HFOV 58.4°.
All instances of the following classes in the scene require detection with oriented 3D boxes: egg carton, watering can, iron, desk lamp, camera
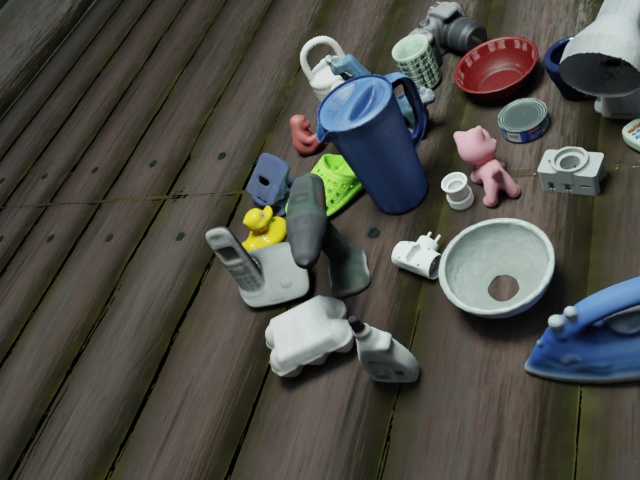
[{"bbox_3d":[-0.018,0.159,0.946,0.150,0.070,0.107,-28,45,9],"label":"egg carton"},{"bbox_3d":[0.030,-0.355,1.252,0.101,0.195,0.172,-44,44,-8],"label":"watering can"},{"bbox_3d":[0.368,0.097,0.703,0.258,0.142,0.118,-22,46,15],"label":"iron"},{"bbox_3d":[0.474,-0.290,0.906,0.117,0.214,0.203,16,64,40],"label":"desk lamp"},{"bbox_3d":[0.280,-0.447,1.240,0.143,0.101,0.136,-41,44,-4],"label":"camera"}]

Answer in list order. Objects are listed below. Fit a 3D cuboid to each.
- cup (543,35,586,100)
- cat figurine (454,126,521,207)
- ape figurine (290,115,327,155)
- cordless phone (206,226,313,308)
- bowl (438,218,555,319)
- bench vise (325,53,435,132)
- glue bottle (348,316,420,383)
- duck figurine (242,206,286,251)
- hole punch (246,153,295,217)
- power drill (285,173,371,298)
[{"bbox_3d":[0.451,-0.287,1.004,0.091,0.095,0.117,-21,46,16],"label":"cup"},{"bbox_3d":[0.278,-0.138,0.971,0.067,0.118,0.127,-27,45,10],"label":"cat figurine"},{"bbox_3d":[-0.034,-0.239,1.270,0.076,0.092,0.077,-30,44,8],"label":"ape figurine"},{"bbox_3d":[-0.107,0.035,1.021,0.147,0.186,0.094,-17,47,20],"label":"cordless phone"},{"bbox_3d":[0.266,0.053,0.852,0.167,0.075,0.167,-17,47,20],"label":"bowl"},{"bbox_3d":[0.114,-0.294,1.131,0.207,0.220,0.121,-17,47,19],"label":"bench vise"},{"bbox_3d":[0.080,0.153,0.813,0.078,0.174,0.037,-5,52,29],"label":"glue bottle"},{"bbox_3d":[-0.123,-0.023,1.150,0.104,0.086,0.077,-45,44,-9],"label":"duck figurine"},{"bbox_3d":[-0.103,-0.118,1.213,0.101,0.091,0.108,-48,45,-11],"label":"hole punch"},{"bbox_3d":[0.009,0.003,0.957,0.075,0.209,0.229,-23,46,14],"label":"power drill"}]
